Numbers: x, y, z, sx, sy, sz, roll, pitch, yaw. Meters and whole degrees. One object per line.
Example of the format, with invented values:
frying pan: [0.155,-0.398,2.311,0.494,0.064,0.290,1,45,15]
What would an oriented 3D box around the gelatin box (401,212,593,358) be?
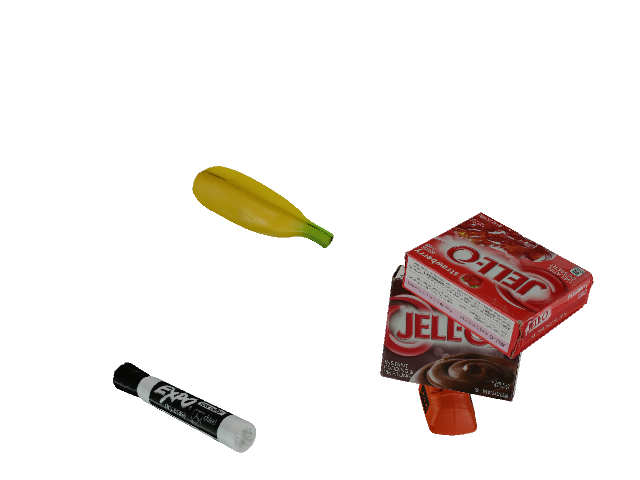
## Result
gelatin box: [0.106,0.024,0.643,0.073,0.030,0.089,-26,45,-37]

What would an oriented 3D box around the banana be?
banana: [-0.066,-0.030,0.858,0.069,0.037,0.198,42,-8,-32]

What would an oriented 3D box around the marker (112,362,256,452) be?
marker: [-0.089,0.102,0.669,0.121,0.020,0.020,18,11,39]

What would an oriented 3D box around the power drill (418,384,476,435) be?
power drill: [0.141,0.110,1.136,0.057,0.188,0.184,0,24,-1]

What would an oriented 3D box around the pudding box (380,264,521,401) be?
pudding box: [0.110,0.075,0.872,0.113,0.090,0.039,9,23,10]
